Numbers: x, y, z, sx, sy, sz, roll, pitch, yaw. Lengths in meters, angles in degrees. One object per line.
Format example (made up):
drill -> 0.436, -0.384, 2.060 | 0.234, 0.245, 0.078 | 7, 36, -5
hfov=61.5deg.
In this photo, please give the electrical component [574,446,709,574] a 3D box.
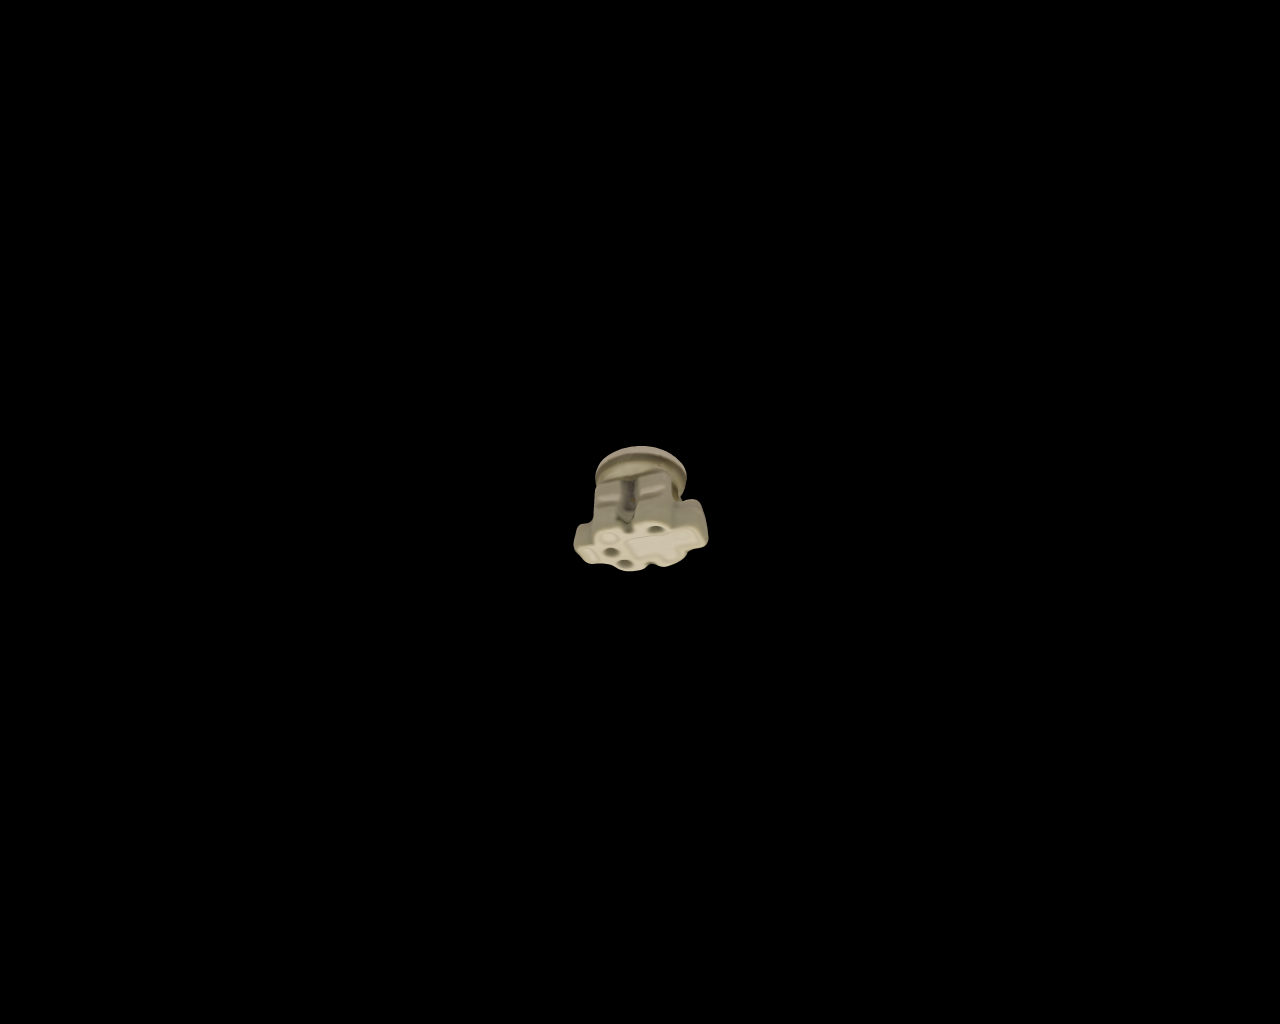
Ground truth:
electrical component -> 0.001, -0.003, 0.650 | 0.078, 0.057, 0.058 | -11, -36, 16
